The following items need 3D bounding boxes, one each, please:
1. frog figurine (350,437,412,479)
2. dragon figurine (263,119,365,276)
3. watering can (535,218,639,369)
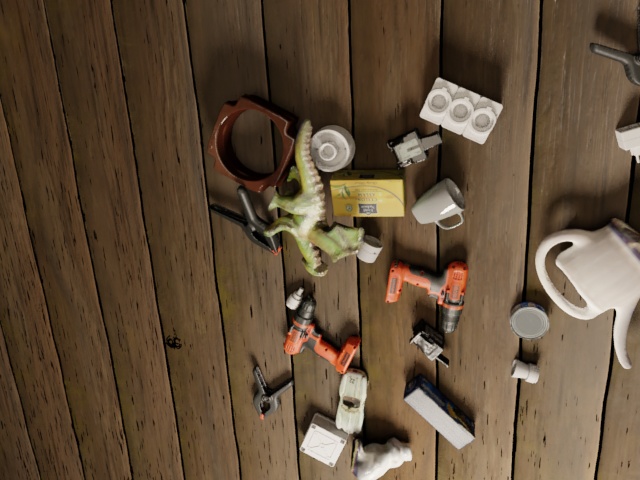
[{"bbox_3d":[0.165,0.597,1.395,0.159,0.125,0.134,11,144,3],"label":"frog figurine"},{"bbox_3d":[0.004,-0.060,1.197,0.244,0.124,0.400,32,136,11],"label":"dragon figurine"},{"bbox_3d":[0.632,0.101,1.114,0.222,0.105,0.347,-41,92,22],"label":"watering can"}]
